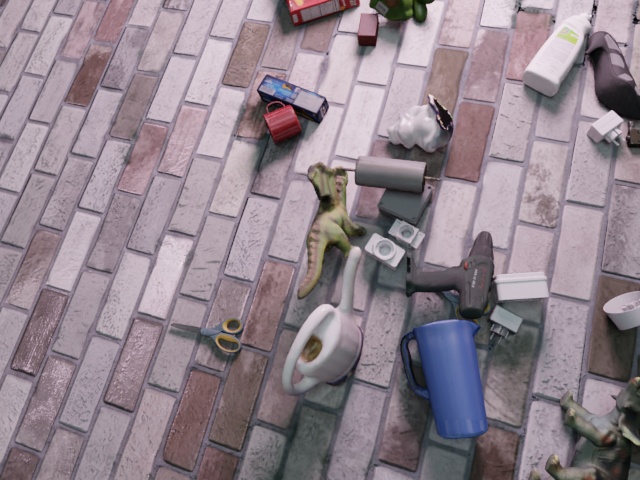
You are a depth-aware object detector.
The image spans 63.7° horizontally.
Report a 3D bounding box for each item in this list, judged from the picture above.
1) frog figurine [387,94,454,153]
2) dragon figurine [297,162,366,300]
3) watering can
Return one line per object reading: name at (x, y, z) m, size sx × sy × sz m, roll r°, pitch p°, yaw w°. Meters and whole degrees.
frog figurine at (0.265, -0.287, 1.355) m, size 0.157 × 0.123 × 0.138 m, roll -33°, pitch 76°, yaw 37°
dragon figurine at (0.004, -0.061, 1.216) m, size 0.122 × 0.418 × 0.239 m, roll -9°, pitch 111°, yaw 23°
watering can at (0.037, 0.199, 1.164) m, size 0.105 × 0.221 × 0.350 m, roll 24°, pitch 78°, yaw 34°
